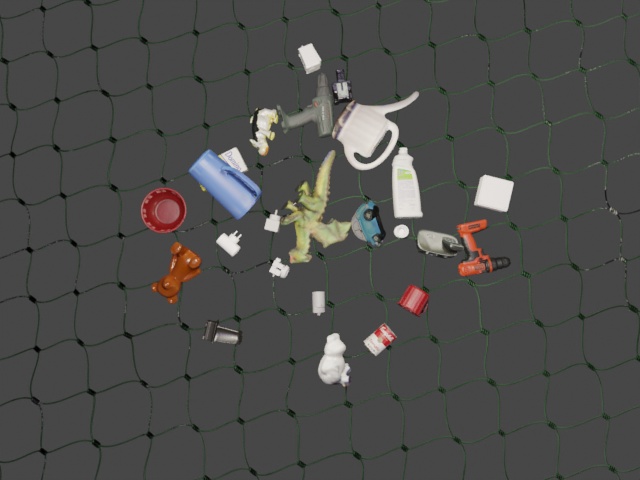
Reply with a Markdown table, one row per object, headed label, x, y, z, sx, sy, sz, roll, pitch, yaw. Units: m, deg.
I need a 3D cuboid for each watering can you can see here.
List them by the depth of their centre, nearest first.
| label | x | y | z | sx | sy | sz | roll | pitch | yaw |
| --- | --- | --- | --- | --- | --- | --- | --- | --- | --- |
| watering can | 0.186 | -0.420 | 1.832 | 0.224 | 0.103 | 0.348 | 31 | 87 | 3 |

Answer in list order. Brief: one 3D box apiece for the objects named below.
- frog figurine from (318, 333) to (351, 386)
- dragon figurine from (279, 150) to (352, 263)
| label | x | y | z | sx | sy | sz | roll | pitch | yaw |
| --- | --- | --- | --- | --- | --- | --- | --- | --- | --- |
| frog figurine | 0.039 | 0.406 | 1.752 | 0.122 | 0.140 | 0.158 | -15 | 108 | 27 |
| dragon figurine | 0.006 | -0.092 | 1.828 | 0.241 | 0.123 | 0.411 | 39 | 89 | -15 |
